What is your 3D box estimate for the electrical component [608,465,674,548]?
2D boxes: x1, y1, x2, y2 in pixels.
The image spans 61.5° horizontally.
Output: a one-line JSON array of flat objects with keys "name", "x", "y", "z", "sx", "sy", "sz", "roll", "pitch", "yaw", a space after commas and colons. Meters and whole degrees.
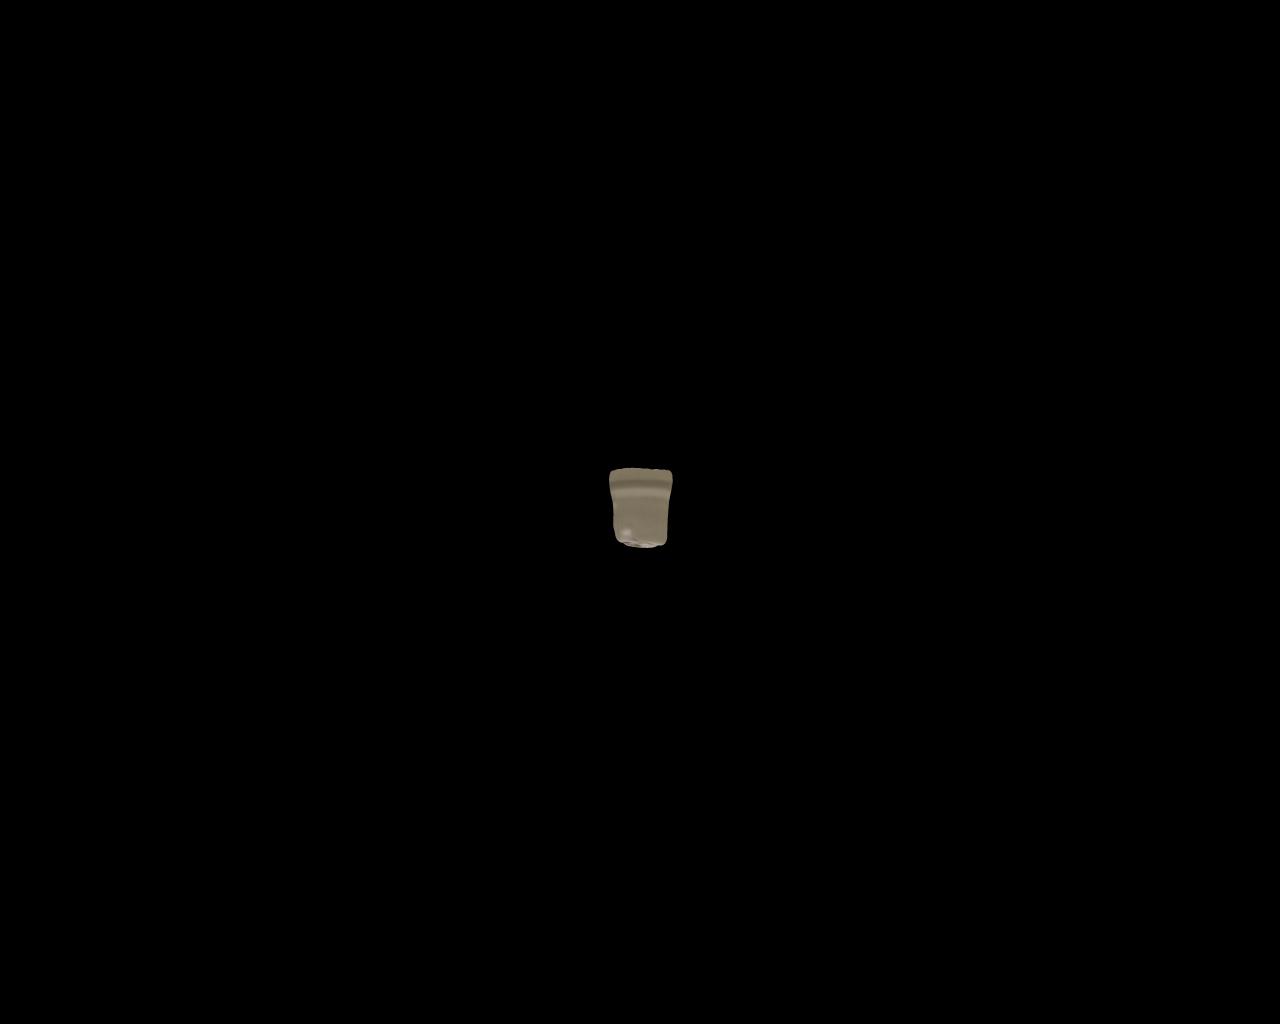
[{"name": "electrical component", "x": 0.001, "y": -0.003, "z": 0.650, "sx": 0.040, "sy": 0.046, "sz": 0.040, "roll": 0, "pitch": -7, "yaw": 0}]
